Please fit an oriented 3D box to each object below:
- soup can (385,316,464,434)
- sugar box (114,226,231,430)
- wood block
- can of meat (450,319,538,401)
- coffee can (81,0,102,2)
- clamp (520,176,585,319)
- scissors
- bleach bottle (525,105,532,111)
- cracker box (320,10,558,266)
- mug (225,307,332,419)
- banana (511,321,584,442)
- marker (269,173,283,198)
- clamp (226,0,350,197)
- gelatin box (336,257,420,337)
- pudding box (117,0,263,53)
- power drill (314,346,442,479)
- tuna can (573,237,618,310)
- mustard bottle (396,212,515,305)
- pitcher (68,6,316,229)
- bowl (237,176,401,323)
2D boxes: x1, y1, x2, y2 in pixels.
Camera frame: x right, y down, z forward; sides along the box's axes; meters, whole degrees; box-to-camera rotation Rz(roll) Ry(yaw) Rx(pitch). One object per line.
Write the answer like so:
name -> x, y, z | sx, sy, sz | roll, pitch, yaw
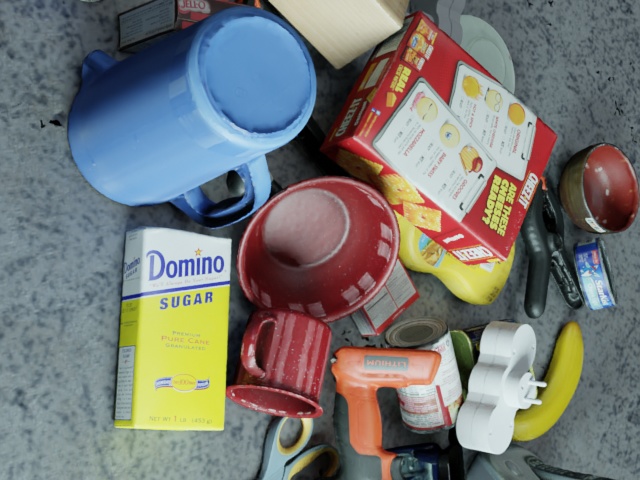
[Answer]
soup can -> 0.108, 0.138, 1.097 | 0.068, 0.069, 0.102 | -30, 116, -36
sugar box -> -0.130, 0.080, 0.954 | 0.093, 0.048, 0.176 | 8, 79, -36
wood block -> -0.011, -0.282, 1.054 | 0.206, 0.091, 0.090 | 42, 41, -24
can of meat -> 0.185, 0.141, 1.169 | 0.083, 0.058, 0.102 | -10, 89, -30
coffee can -> -0.175, -0.273, 0.910 | 0.102, 0.141, 0.103 | 6, 80, -36
clamp -> 0.275, 0.011, 1.276 | 0.120, 0.039, 0.171 | 11, 75, -53
scissors -> -0.062, 0.223, 1.002 | 0.201, 0.016, 0.096 | -17, 95, -39
bleach bottle -> 0.129, -0.100, 1.167 | 0.250, 0.068, 0.102 | -5, 89, -35
cracker box -> 0.124, -0.099, 1.083 | 0.213, 0.072, 0.164 | 37, 66, -23
mug -> -0.040, 0.108, 0.985 | 0.117, 0.093, 0.081 | 45, 51, -52
banana -> 0.263, 0.175, 1.243 | 0.197, 0.037, 0.069 | -39, 107, -34
marker -> -0.070, -0.080, 1.038 | 0.121, 0.020, 0.020 | 53, 57, -19
clamp -> -0.054, -0.138, 1.037 | 0.164, 0.036, 0.210 | -19, 91, -50
gelatin box -> 0.054, 0.044, 1.108 | 0.073, 0.030, 0.089 | -40, 108, -33
pudding box -> -0.118, -0.190, 0.958 | 0.089, 0.114, 0.039 | 4, 85, -37
power drill -> 0.073, 0.197, 1.008 | 0.184, 0.057, 0.187 | 4, 78, 4
tuna can -> 0.334, 0.041, 1.294 | 0.086, 0.034, 0.086 | -15, 90, -70
mustard bottle -> 0.125, -0.007, 1.150 | 0.191, 0.058, 0.096 | 29, 74, -31
pitcher -> -0.100, -0.099, 0.876 | 0.149, 0.243, 0.145 | 12, 79, -29
bowl -> -0.007, 0.001, 1.024 | 0.162, 0.055, 0.162 | -8, 120, -14
